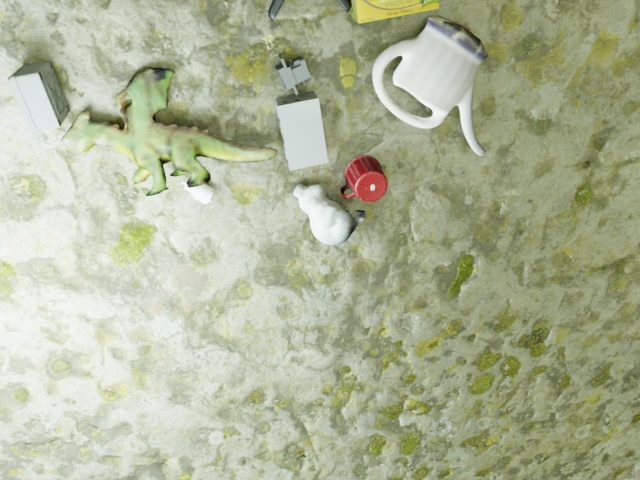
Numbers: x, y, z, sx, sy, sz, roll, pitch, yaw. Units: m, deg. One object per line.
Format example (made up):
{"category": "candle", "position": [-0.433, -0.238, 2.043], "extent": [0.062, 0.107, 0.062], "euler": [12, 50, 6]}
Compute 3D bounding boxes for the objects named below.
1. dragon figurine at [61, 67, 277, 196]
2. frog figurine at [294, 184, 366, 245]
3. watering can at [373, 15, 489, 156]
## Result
{"category": "dragon figurine", "position": [-0.313, -0.232, 1.060], "extent": [0.411, 0.124, 0.238], "euler": [-15, 114, -4]}
{"category": "frog figurine", "position": [0.004, -0.060, 1.201], "extent": [0.158, 0.139, 0.122], "euler": [25, 96, -25]}
{"category": "watering can", "position": [0.279, -0.335, 1.116], "extent": [0.345, 0.106, 0.221], "euler": [24, 111, -23]}
